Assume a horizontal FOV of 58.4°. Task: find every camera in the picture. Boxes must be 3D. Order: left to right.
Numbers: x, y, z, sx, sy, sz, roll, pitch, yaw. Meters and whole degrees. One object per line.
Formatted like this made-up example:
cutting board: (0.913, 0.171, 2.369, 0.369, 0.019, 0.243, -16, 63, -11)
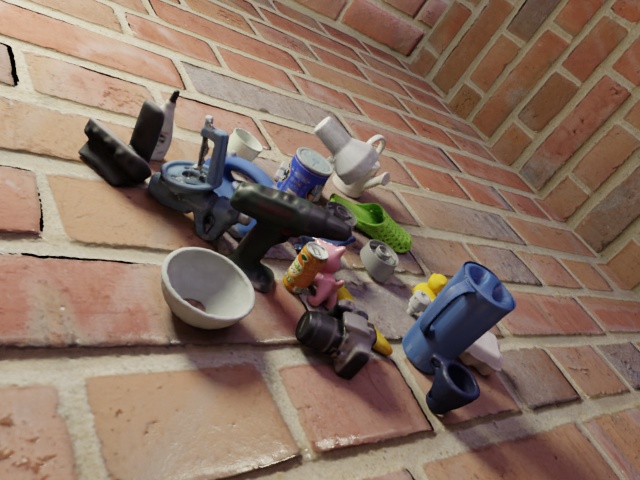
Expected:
camera: (0.030, 0.167, 1.084, 0.137, 0.100, 0.143, 25, 31, -20)

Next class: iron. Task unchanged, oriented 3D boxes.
iron: (-0.172, -0.114, 1.234, 0.258, 0.141, 0.119, 42, 29, 10)

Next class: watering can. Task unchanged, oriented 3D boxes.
watering can: (0.133, -0.220, 1.668, 0.173, 0.194, 0.101, 39, 29, 5)

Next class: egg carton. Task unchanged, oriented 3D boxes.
egg carton: (0.362, 0.251, 1.356, 0.150, 0.069, 0.107, 31, 29, -11)

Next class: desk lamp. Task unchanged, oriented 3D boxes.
desk lamp: (0.021, -0.202, 1.500, 0.203, 0.213, 0.118, 31, 29, -10)

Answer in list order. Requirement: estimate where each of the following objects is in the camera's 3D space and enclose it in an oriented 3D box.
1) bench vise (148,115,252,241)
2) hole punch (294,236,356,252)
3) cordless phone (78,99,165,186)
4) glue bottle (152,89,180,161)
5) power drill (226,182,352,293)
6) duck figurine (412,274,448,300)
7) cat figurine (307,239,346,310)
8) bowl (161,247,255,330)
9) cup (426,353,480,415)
bench vise: (-0.210, -0.123, 1.125, 0.208, 0.219, 0.121, 27, 30, -17)
hole punch: (0.012, 0.005, 1.313, 0.101, 0.091, 0.109, 44, 30, 14)
cordless phone: (-0.374, -0.212, 1.112, 0.147, 0.185, 0.094, 38, 29, 3)
glue bottle: (-0.338, -0.248, 1.217, 0.078, 0.173, 0.037, 3, 42, -45)
power drill: (-0.083, -0.003, 1.099, 0.230, 0.208, 0.075, 30, 29, -12)
duck figurine: (0.285, 0.127, 1.436, 0.078, 0.086, 0.104, 30, 29, -12)
cat figurine: (0.016, 0.063, 1.203, 0.067, 0.117, 0.127, 14, 36, -35)
bowl: (-0.198, 0.094, 0.969, 0.168, 0.074, 0.167, 27, 30, -17)
cup: (0.244, 0.293, 1.139, 0.117, 0.095, 0.092, 46, 30, 18)
